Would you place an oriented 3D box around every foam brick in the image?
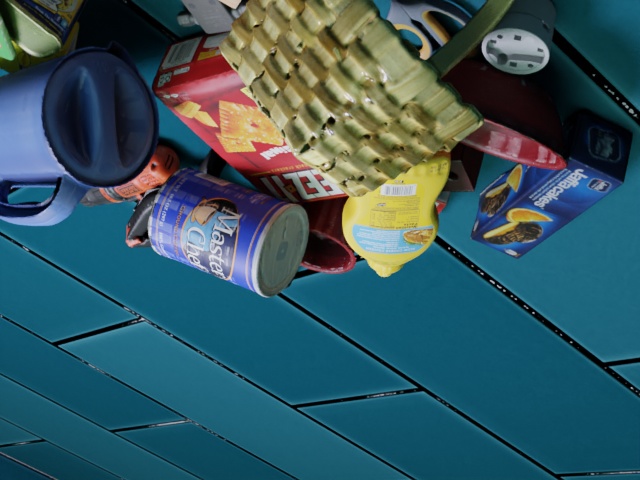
[{"bbox_3d":[0.117,-0.084,1.065,0.078,0.051,0.053,2,148,29],"label":"foam brick"}]

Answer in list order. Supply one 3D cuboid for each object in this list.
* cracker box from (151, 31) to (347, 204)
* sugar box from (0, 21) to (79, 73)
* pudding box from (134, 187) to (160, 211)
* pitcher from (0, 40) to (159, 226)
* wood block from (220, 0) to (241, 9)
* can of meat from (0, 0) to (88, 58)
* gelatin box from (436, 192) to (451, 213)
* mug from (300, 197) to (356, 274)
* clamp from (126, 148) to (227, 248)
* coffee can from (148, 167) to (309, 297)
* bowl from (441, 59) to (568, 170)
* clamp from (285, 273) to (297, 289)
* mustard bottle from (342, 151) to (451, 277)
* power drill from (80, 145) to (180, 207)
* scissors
[{"bbox_3d":[-0.039,-0.122,1.072,0.164,0.072,0.213,-6,144,39],"label":"cracker box"},{"bbox_3d":[-0.341,-0.224,1.102,0.176,0.048,0.093,22,151,-10],"label":"sugar box"},{"bbox_3d":[-0.165,-0.030,1.350,0.114,0.039,0.090,-5,141,33],"label":"pudding box"},{"bbox_3d":[-0.288,-0.102,1.068,0.243,0.149,0.145,-2,112,43],"label":"pitcher"},{"bbox_3d":[-0.128,-0.280,0.822,0.206,0.090,0.090,26,151,-14],"label":"wood block"},{"bbox_3d":[-0.270,-0.234,0.999,0.058,0.084,0.102,-11,140,44],"label":"can of meat"},{"bbox_3d":[0.090,-0.051,1.165,0.089,0.030,0.073,21,154,-4],"label":"gelatin box"},{"bbox_3d":[0.010,-0.013,1.225,0.093,0.081,0.117,7,150,21],"label":"mug"},{"bbox_3d":[-0.145,-0.045,1.250,0.210,0.036,0.164,-16,141,16],"label":"clamp"},{"bbox_3d":[-0.097,-0.010,1.141,0.140,0.102,0.103,20,155,24],"label":"coffee can"},{"bbox_3d":[0.151,-0.117,0.945,0.162,0.055,0.162,22,180,0],"label":"bowl"},{"bbox_3d":[-0.083,0.026,1.365,0.120,0.039,0.171,19,169,-6],"label":"clamp"},{"bbox_3d":[0.071,-0.028,1.055,0.096,0.058,0.192,0,140,-2],"label":"mustard bottle"},{"bbox_3d":[-0.283,-0.109,1.263,0.185,0.057,0.187,-16,140,41],"label":"power drill"},{"bbox_3d":[0.054,-0.212,0.912,0.201,0.016,0.096,34,149,-25],"label":"scissors"}]
